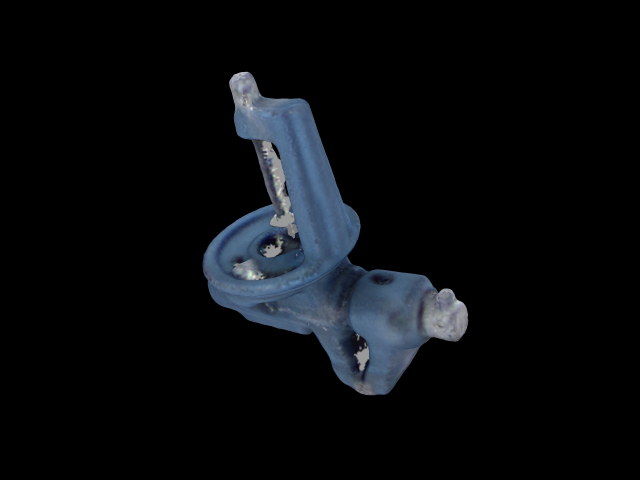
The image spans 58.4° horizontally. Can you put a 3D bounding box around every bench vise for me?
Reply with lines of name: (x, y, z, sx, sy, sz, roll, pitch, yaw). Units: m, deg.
bench vise: (0.007, -0.006, 0.409, 0.207, 0.220, 0.121, 9, 41, 10)
